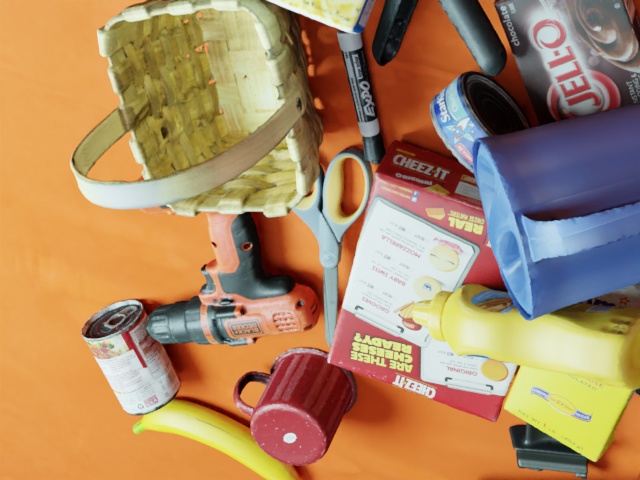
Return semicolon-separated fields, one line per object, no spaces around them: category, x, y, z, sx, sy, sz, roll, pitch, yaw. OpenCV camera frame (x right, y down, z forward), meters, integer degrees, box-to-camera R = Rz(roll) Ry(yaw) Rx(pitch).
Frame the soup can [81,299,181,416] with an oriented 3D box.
soup can;-0.193;0.122;1.102;0.069;0.068;0.102;-9;119;26

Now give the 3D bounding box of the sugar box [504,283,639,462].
sugar box;0.222;0.090;0.875;0.093;0.048;0.176;28;130;22

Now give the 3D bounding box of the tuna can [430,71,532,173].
tuna can;0.128;-0.088;0.826;0.086;0.086;0.034;43;124;-10

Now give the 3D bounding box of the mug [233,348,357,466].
mug;-0.030;0.164;1.056;0.117;0.081;0.093;20;127;8

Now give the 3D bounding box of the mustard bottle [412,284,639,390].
mustard bottle;0.157;0.069;0.817;0.192;0.096;0.058;8;100;35

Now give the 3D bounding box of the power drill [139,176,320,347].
power drill;-0.109;0.018;1.009;0.185;0.057;0.187;-9;121;22

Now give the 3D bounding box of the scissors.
scissors;-0.006;0.001;0.969;0.096;0.016;0.202;23;121;12

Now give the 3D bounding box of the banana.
banana;-0.110;0.214;1.153;0.198;0.037;0.070;20;145;10

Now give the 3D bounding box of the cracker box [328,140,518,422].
cracker box;0.109;0.038;0.926;0.164;0.072;0.214;19;128;9

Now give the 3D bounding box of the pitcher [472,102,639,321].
pitcher;0.237;-0.036;0.738;0.243;0.149;0.145;-16;140;1

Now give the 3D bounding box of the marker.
marker;0.036;-0.118;0.884;0.020;0.020;0.121;-2;121;22

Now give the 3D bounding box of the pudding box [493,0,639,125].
pudding box;0.192;-0.145;0.792;0.090;0.039;0.113;-13;116;29

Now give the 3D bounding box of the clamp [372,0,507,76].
clamp;0.086;-0.198;0.784;0.120;0.039;0.171;18;130;31
